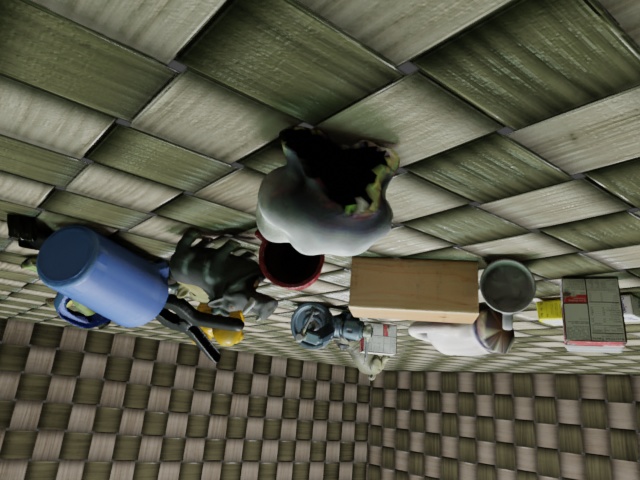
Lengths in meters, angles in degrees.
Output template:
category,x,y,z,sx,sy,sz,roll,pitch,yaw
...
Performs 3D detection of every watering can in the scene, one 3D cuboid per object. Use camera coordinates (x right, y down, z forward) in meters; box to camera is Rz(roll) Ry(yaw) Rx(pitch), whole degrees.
category,x,y,z,sx,sy,sz,roll,pitch,yaw
watering can,0.375,0.236,1.272,0.345,0.105,0.222,20,156,-39

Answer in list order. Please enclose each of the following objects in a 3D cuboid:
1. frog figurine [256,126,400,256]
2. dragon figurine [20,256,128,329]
category,x,y,z,sx,sy,sz,roll,pitch,yaw
frog figurine,0.002,-0.026,0.516,0.138,0.125,0.156,-9,155,-21
dragon figurine,-0.553,0.097,1.158,0.409,0.125,0.238,-5,143,23
